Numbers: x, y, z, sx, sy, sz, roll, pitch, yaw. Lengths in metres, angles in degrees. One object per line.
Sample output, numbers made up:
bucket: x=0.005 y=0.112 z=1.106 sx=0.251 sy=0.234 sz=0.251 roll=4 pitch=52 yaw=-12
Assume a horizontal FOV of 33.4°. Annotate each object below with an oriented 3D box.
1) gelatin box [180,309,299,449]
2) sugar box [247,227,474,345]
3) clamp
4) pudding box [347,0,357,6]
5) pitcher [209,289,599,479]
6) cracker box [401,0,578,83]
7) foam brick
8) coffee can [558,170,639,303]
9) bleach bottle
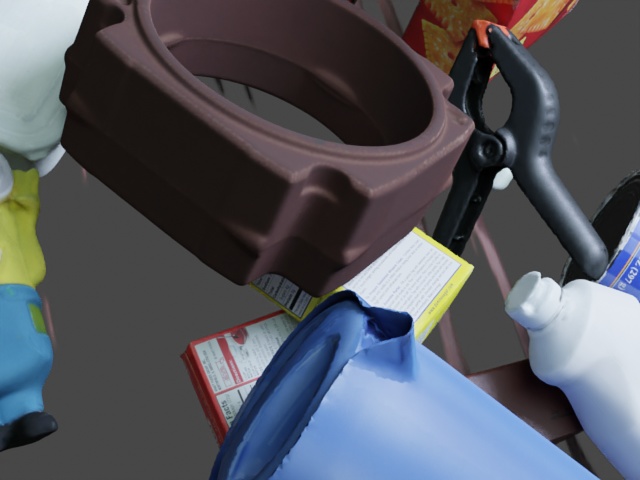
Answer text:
gelatin box: x=-0.028 y=0.084 z=0.635 sx=0.089 sy=0.030 sz=0.073 roll=-19 pitch=74 yaw=-22
sugar box: x=-0.004 y=0.001 z=0.646 sx=0.176 sy=0.048 sz=0.093 roll=34 pitch=41 yaw=12
clamp: x=0.120 y=-0.049 z=0.655 sx=0.120 sy=0.039 sz=0.171 roll=4 pitch=96 yaw=28
pudding box: x=-0.010 y=-0.213 z=0.703 sx=0.113 sy=0.039 sz=0.090 roll=28 pitch=63 yaw=-3
pitcher: x=0.065 y=0.149 z=0.556 sx=0.242 sy=0.149 sz=0.145 roll=35 pitch=77 yaw=-11
cracker box: x=0.153 y=-0.206 z=0.706 sx=0.072 sy=0.214 sz=0.164 roll=44 pitch=63 yaw=8
foam brick: x=0.112 y=0.106 z=0.650 sx=0.078 sy=0.051 sz=0.053 roll=-12 pitch=71 yaw=-19
coffee can: x=0.239 y=0.033 z=0.686 sx=0.140 sy=0.103 sz=0.102 roll=30 pitch=63 yaw=-1
bleach bottle: x=0.204 y=0.112 z=0.626 sx=0.250 sy=0.068 sz=0.102 roll=39 pitch=56 yaw=-14
